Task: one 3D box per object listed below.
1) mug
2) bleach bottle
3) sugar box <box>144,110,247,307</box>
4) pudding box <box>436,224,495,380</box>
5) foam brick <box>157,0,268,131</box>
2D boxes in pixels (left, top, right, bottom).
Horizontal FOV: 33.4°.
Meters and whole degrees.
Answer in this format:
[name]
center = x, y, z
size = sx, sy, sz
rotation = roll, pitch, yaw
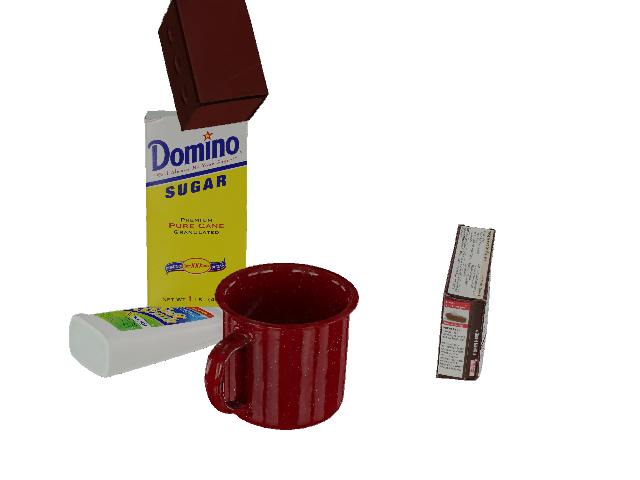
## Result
[mug]
center = -0.030, 0.074, 0.695
size = 0.093, 0.081, 0.117
rotation = 19, 29, 32
[bleach bottle]
center = -0.207, 0.120, 1.452
size = 0.250, 0.068, 0.103
rotation = -11, 25, -42
[sugar box]
center = -0.112, -0.028, 0.971
size = 0.093, 0.176, 0.048
rotation = -1, 15, -5
[pudding box]
center = 0.127, 0.053, 0.925
size = 0.039, 0.090, 0.113
rotation = 5, 33, 9
[foam brick]
center = -0.074, -0.122, 0.726
size = 0.051, 0.078, 0.053
rotation = -11, -10, -21
